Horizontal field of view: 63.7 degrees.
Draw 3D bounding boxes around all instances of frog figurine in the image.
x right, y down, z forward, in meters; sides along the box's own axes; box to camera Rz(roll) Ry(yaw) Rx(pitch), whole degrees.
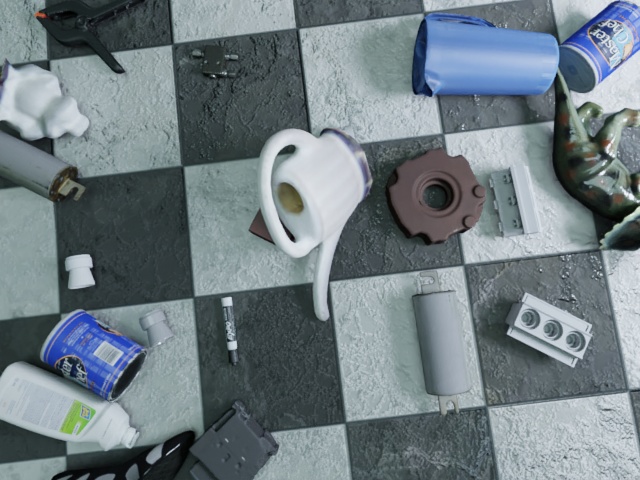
[{"bbox_3d":[-0.522,-0.253,0.975,0.159,0.139,0.122,16,-18,-32],"label":"frog figurine"}]

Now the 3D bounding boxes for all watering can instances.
[{"bbox_3d":[0.003,-0.045,0.890,0.104,0.341,0.228,12,43,41],"label":"watering can"}]
